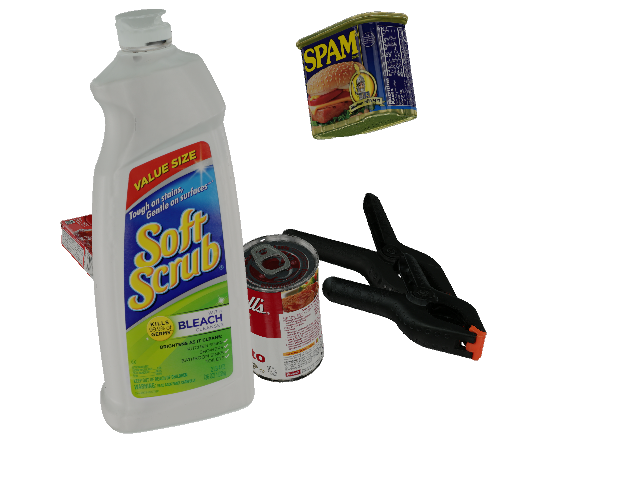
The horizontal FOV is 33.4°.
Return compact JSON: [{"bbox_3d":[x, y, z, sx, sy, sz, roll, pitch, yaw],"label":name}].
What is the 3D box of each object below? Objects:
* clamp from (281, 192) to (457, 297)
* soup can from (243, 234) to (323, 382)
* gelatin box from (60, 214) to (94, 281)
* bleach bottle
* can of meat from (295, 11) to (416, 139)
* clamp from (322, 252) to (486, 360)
[{"bbox_3d":[0.067,0.026,1.235,0.164,0.036,0.210,-19,50,-38],"label":"clamp"},{"bbox_3d":[-0.032,0.055,0.856,0.068,0.102,0.068,-2,38,2],"label":"soup can"},{"bbox_3d":[-0.194,0.004,1.008,0.073,0.030,0.089,-16,39,-34],"label":"gelatin box"},{"bbox_3d":[-0.100,-0.012,0.651,0.102,0.251,0.068,-10,21,-12],"label":"bleach bottle"},{"bbox_3d":[0.030,-0.134,0.886,0.057,0.084,0.102,-5,-4,-40],"label":"can of meat"},{"bbox_3d":[0.100,0.061,1.048,0.172,0.039,0.120,28,40,32],"label":"clamp"}]
